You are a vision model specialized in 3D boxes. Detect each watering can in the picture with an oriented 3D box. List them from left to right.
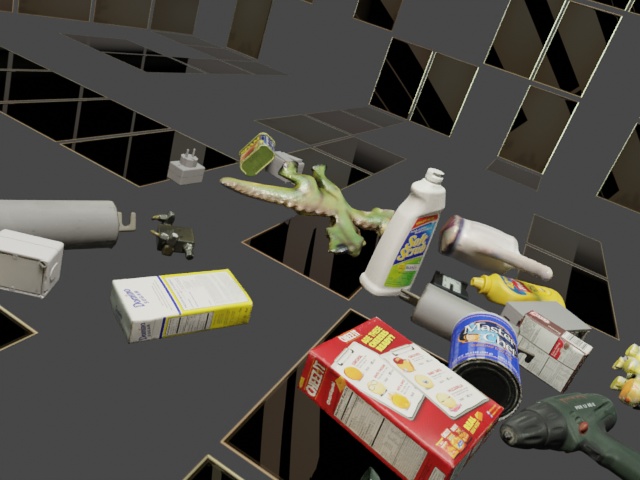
[{"bbox_3d":[0.384,0.022,1.167,0.225,0.104,0.348,22,5,5],"label":"watering can"}]

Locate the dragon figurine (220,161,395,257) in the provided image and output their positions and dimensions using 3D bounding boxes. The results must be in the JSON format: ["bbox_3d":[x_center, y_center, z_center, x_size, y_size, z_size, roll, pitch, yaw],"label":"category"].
[{"bbox_3d":[0.003,-0.056,1.120,0.412,0.120,0.247,-5,41,-41],"label":"dragon figurine"}]
